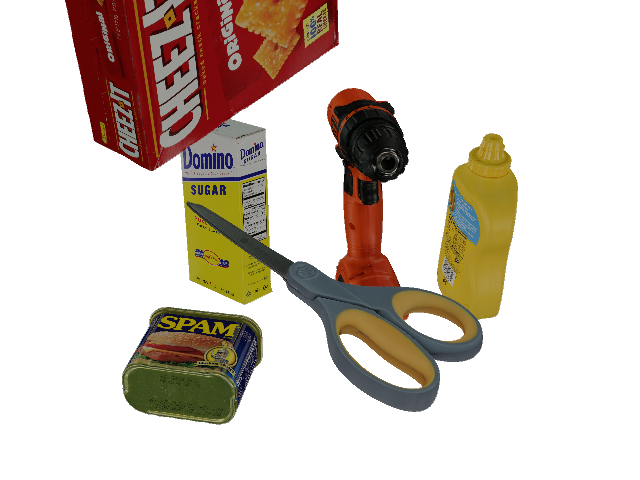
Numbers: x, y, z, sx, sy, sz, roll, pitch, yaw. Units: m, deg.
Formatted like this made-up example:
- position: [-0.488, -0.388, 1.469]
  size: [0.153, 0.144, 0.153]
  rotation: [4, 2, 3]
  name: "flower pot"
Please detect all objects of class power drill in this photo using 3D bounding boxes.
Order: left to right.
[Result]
- position: [0.044, -0.026, 0.912]
  size: [0.057, 0.188, 0.184]
  rotation: [-4, 21, -5]
  name: "power drill"

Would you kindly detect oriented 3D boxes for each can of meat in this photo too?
- position: [-0.108, 0.105, 0.898]
  size: [0.102, 0.057, 0.084]
  rotation: [6, 30, 9]
  name: "can of meat"

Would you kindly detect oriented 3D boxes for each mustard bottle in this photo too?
- position: [0.159, -0.021, 1.071]
  size: [0.058, 0.192, 0.096]
  rotation: [-6, 37, -12]
  name: "mustard bottle"

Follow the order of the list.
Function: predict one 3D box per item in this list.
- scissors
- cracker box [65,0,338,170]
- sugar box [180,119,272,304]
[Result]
- position: [0.011, 0.022, 0.602]
  size: [0.096, 0.016, 0.202]
  rotation: [-14, 41, -30]
  name: "scissors"
- position: [-0.076, -0.174, 0.772]
  size: [0.072, 0.164, 0.213]
  rotation: [28, 50, 29]
  name: "cracker box"
- position: [-0.096, -0.033, 1.073]
  size: [0.093, 0.176, 0.048]
  rotation: [19, 32, 42]
  name: "sugar box"
